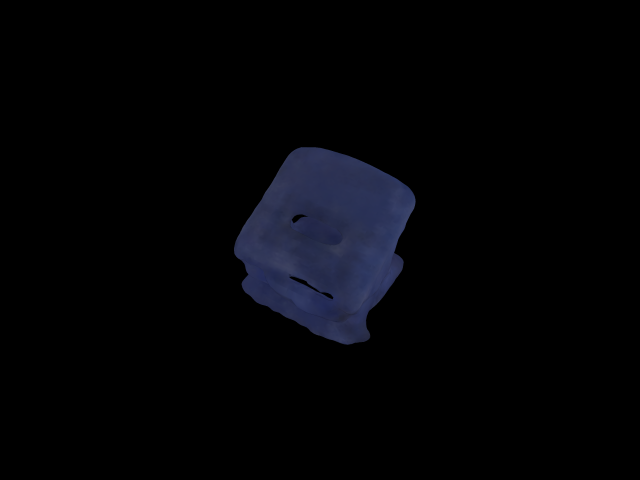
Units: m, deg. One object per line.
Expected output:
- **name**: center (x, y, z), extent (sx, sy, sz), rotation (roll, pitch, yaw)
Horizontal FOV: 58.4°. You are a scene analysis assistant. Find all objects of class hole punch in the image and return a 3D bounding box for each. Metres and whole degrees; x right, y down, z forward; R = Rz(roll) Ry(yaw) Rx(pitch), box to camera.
- **hole punch**: center (0.004, 0.001, 0.400), extent (0.108, 0.091, 0.101), rotation (24, 50, 22)
